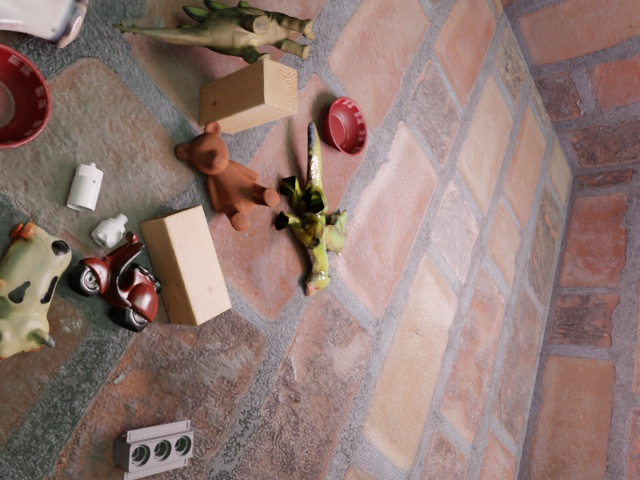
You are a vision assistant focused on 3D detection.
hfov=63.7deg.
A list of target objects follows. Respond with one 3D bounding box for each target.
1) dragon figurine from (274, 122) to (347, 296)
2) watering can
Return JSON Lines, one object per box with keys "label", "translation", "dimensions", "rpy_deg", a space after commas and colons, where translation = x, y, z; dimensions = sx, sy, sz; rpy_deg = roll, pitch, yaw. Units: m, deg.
{"label": "dragon figurine", "translation": [0.004, -0.065, 1.293], "dimensions": [0.240, 0.122, 0.415], "rpy_deg": [36, 60, -59]}
{"label": "watering can", "translation": [-0.468, -0.367, 0.769], "dimensions": [0.222, 0.103, 0.355], "rpy_deg": [26, 53, -43]}
